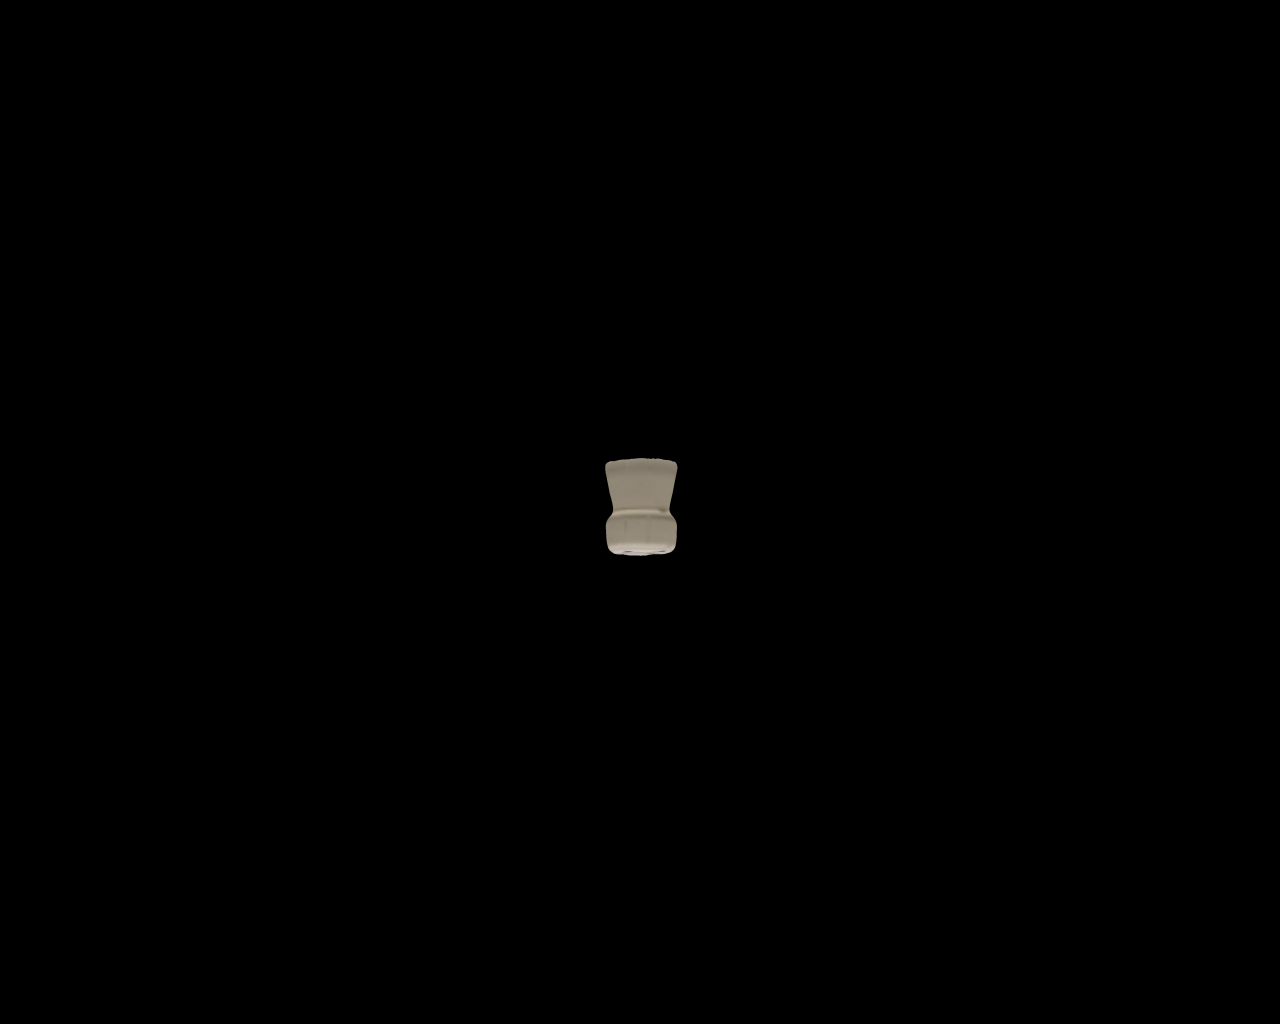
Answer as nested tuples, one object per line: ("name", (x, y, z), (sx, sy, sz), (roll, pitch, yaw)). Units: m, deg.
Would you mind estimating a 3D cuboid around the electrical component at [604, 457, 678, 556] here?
("electrical component", (0.001, -0.003, 0.650), (0.045, 0.055, 0.045), (0, -7, 0))
